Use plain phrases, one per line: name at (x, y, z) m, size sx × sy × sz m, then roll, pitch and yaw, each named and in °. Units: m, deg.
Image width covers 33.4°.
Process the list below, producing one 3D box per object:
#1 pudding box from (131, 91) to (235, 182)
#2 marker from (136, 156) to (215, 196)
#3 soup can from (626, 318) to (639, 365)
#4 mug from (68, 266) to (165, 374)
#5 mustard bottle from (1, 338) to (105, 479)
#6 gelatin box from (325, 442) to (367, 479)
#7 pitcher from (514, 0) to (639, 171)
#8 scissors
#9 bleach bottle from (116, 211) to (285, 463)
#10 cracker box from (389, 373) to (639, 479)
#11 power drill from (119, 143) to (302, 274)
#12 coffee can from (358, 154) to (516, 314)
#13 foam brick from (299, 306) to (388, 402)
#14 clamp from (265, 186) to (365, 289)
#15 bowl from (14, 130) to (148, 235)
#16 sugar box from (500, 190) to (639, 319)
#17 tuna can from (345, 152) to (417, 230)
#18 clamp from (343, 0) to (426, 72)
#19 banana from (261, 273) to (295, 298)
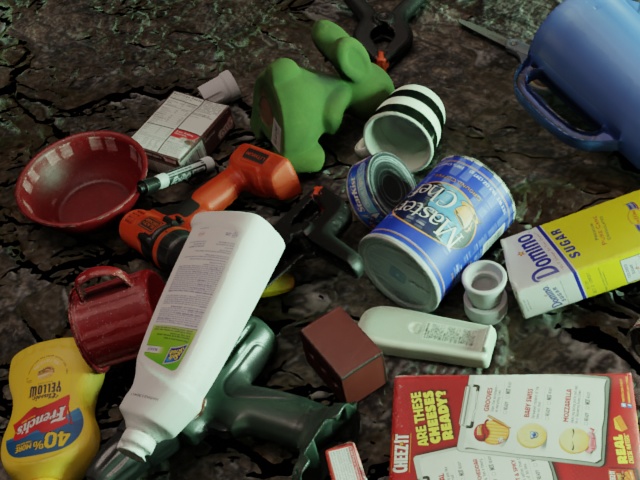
pudding box at (-0.174, -0.132, 1.332) m, size 0.090 × 0.039 × 0.113 m, roll 18°, pitch 53°, yaw 27°
marker at (-0.170, -0.075, 1.258) m, size 0.020 × 0.020 × 0.120 m, roll 24°, pitch 31°, yaw 29°
soup can at (0.347, 0.075, 1.013) m, size 0.069 × 0.068 × 0.102 m, roll 28°, pitch 59°, yaw 32°
mug at (-0.199, 0.070, 1.065) m, size 0.081 × 0.117 × 0.093 m, roll -18°, pitch 37°, yaw 9°
mustard bottle at (-0.263, 0.188, 1.048) m, size 0.096 × 0.058 × 0.191 m, roll -11°, pitch 48°, yaw 5°
gelatin box at (0.032, 0.234, 0.934) m, size 0.030 × 0.073 × 0.089 m, roll -14°, pitch 46°, yaw -3°
pitcher at (0.341, -0.157, 1.180) m, size 0.144 × 0.149 × 0.243 m, roll 4°, pitch 41°, yaw -43°
scissors at (0.243, -0.231, 1.347) m, size 0.202 × 0.016 × 0.096 m, roll 20°, pitch 55°, yaw 27°
bleach bottle at (-0.125, 0.090, 1.006) m, size 0.103 × 0.068 × 0.250 m, roll 0°, pitch 54°, yaw 41°
cracker box at (0.171, 0.201, 0.936) m, size 0.214 × 0.072 × 0.164 m, roll -3°, pitch 47°, yaw 11°
power drill at (-0.114, -0.030, 1.191) m, size 0.187 × 0.057 × 0.185 m, roll -35°, pitch 35°, yaw -23°
coffee can at (0.122, -0.007, 1.111) m, size 0.103 × 0.103 × 0.140 m, roll 28°, pitch 59°, yaw 32°
foam brick at (0.023, 0.115, 1.057) m, size 0.051 × 0.053 × 0.078 m, roll -31°, pitch 49°, yaw -16°
clamp at (-0.007, 0.001, 1.116) m, size 0.165 × 0.036 × 0.209 m, roll -14°, pitch 27°, yaw 28°
bowl at (-0.277, -0.058, 1.275) m, size 0.162 × 0.055 × 0.162 m, roll -6°, pitch 48°, yaw 7°
sugar box at (0.274, 0.009, 1.065) m, size 0.176 × 0.048 × 0.093 m, roll -19°, pitch 33°, yaw 12°
tuna can at (0.070, -0.053, 1.174) m, size 0.034 × 0.086 × 0.086 m, roll -25°, pitch 35°, yaw 41°
clamp at (0.075, -0.288, 1.419) m, size 0.120 × 0.039 × 0.171 m, roll 4°, pitch 49°, yaw 16°
banana at (-0.124, 0.072, 1.142) m, size 0.197 × 0.037 × 0.070 m, roll -32°, pitch 76°, yaw -13°
